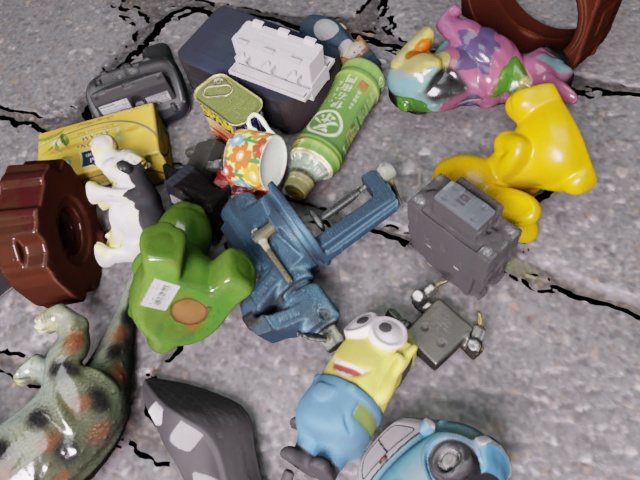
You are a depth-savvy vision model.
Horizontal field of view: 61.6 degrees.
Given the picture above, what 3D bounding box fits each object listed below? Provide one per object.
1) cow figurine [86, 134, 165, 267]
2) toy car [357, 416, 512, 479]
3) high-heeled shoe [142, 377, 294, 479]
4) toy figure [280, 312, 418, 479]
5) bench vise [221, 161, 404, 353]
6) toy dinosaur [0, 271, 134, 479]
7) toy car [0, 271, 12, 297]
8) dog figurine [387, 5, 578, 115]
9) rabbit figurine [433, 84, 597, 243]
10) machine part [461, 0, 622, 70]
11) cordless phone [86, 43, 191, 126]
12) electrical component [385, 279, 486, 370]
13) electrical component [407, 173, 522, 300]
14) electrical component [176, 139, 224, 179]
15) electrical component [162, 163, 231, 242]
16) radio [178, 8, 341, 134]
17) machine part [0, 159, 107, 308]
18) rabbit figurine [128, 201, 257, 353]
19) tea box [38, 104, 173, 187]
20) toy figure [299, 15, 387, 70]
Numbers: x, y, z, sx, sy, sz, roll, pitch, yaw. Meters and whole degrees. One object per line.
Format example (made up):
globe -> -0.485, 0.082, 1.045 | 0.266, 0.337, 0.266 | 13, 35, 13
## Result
cow figurine -> -0.239, -0.054, 0.681 | 0.098, 0.068, 0.167 | -6, 94, -2
toy car -> 0.091, 0.225, 0.502 | 0.161, 0.109, 0.103 | -40, 37, -2
high-heeled shoe -> -0.115, 0.248, 0.544 | 0.249, 0.086, 0.145 | 21, 96, 37
toy figure -> 0.033, 0.152, 0.538 | 0.082, 0.089, 0.180 | 26, 59, 15
bench vise -> 0.001, 0.003, 0.618 | 0.240, 0.128, 0.224 | -36, 57, -2
toy dinosaur -> -0.281, 0.205, 0.554 | 0.192, 0.131, 0.405 | 39, 64, 7
toy car -> -0.423, 0.044, 0.681 | 0.056, 0.073, 0.202 | 39, 72, 24
dog figurine -> 0.223, -0.205, 0.716 | 0.219, 0.108, 0.191 | 40, 74, 21
rabbit figurine -> 0.229, -0.078, 0.655 | 0.173, 0.121, 0.162 | -17, 68, 14
machine part -> 0.293, -0.337, 0.724 | 0.087, 0.200, 0.202 | -42, 64, -12
cordless phone -> -0.288, -0.250, 0.839 | 0.147, 0.088, 0.184 | -20, 49, -3
electrical component -> 0.132, 0.094, 0.592 | 0.078, 0.045, 0.102 | -33, 62, -13
electrical component -> 0.155, -0.007, 0.596 | 0.058, 0.134, 0.115 | -42, 62, -16
electrical component -> -0.160, -0.111, 0.744 | 0.094, 0.021, 0.063 | -2, 58, 38
electrical component -> -0.170, -0.058, 0.700 | 0.119, 0.074, 0.048 | 29, 54, 17
radio -> -0.092, -0.257, 0.808 | 0.230, 0.073, 0.131 | 28, 68, 22
machine part -> -0.317, -0.008, 0.644 | 0.056, 0.179, 0.179 | -7, 60, 1
rabbit figurine -> -0.149, 0.033, 0.604 | 0.121, 0.159, 0.170 | 13, 32, -20
tea box -> -0.301, -0.118, 0.760 | 0.170, 0.068, 0.098 | -17, 59, -3
toy figure -> 0.033, -0.290, 0.819 | 0.155, 0.058, 0.064 | 41, 111, 24
